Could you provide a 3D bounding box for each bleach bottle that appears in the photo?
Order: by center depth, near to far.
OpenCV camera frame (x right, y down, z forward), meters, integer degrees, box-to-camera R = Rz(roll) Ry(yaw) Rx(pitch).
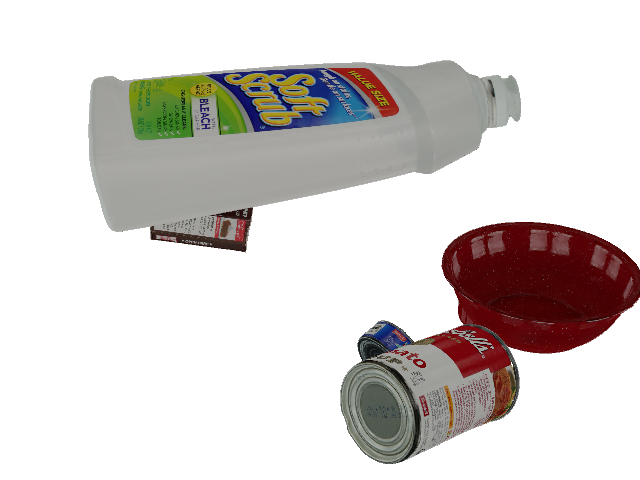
[{"bbox_3d":[-0.008,-0.070,0.641,0.250,0.068,0.102,-10,41,-2],"label":"bleach bottle"}]

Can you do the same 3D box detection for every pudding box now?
[{"bbox_3d":[-0.105,-0.036,0.976,0.090,0.039,0.113,7,31,-4],"label":"pudding box"}]

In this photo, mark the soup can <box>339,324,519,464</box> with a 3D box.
[{"bbox_3d":[0.071,0.098,0.691,0.102,0.068,0.069,-13,9,-42],"label":"soup can"}]

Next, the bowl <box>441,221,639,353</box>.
[{"bbox_3d":[0.178,0.045,0.878,0.162,0.055,0.162,1,29,-1],"label":"bowl"}]

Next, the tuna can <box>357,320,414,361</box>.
[{"bbox_3d":[0.084,0.140,1.273,0.033,0.086,0.086,-36,18,-25],"label":"tuna can"}]

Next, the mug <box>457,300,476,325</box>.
[{"bbox_3d":[0.184,0.042,1.122,0.093,0.081,0.117,-5,30,-8],"label":"mug"}]
